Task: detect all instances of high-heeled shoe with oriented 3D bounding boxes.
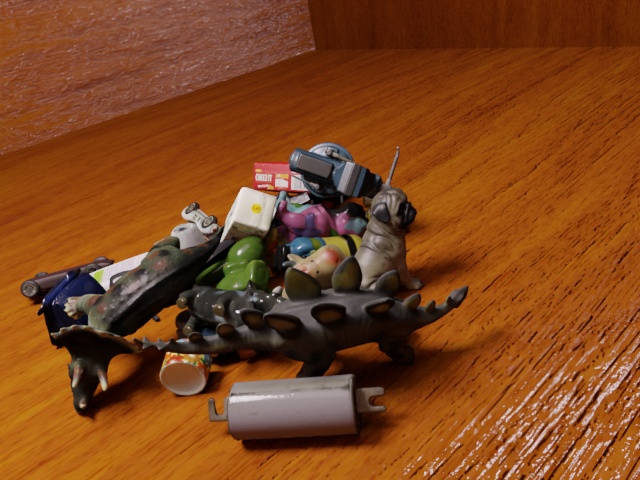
[{"bbox_3d":[-0.297,0.054,1.080,0.145,0.086,0.249,39,70,23],"label":"high-heeled shoe"}]

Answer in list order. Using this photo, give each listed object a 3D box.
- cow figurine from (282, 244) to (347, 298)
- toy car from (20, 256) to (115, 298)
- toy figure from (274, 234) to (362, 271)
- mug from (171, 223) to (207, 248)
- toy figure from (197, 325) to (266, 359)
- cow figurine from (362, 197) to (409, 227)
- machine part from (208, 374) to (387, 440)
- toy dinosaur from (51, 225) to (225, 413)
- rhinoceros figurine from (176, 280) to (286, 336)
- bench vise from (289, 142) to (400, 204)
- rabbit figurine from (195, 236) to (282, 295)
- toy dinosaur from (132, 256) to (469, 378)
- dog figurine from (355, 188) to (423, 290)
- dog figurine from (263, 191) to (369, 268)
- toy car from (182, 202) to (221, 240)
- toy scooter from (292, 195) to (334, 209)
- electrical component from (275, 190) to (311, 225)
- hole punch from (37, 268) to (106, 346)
[{"bbox_3d":[-0.012,0.069,0.871,0.127,0.195,0.085,-21,70,-33],"label":"cow figurine"},{"bbox_3d":[-0.560,0.085,1.198,0.202,0.053,0.089,-14,9,-7],"label":"toy car"},{"bbox_3d":[0.007,0.030,1.007,0.180,0.089,0.082,6,30,-24],"label":"toy figure"},{"bbox_3d":[-0.276,0.013,1.167,0.081,0.107,0.109,-1,32,17],"label":"mug"},{"bbox_3d":[-0.140,0.165,0.886,0.155,0.057,0.064,-2,60,10],"label":"toy figure"},{"bbox_3d":[0.145,-0.074,1.215,0.098,0.068,0.167,-5,31,-1],"label":"cow figurine"},{"bbox_3d":[-0.033,0.224,0.717,0.243,0.079,0.079,-7,28,8],"label":"machine part"},{"bbox_3d":[-0.286,0.087,0.894,0.405,0.131,0.192,-46,26,-22],"label":"toy dinosaur"},{"bbox_3d":[-0.135,0.112,0.853,0.191,0.073,0.112,2,20,26],"label":"rhinoceros figurine"},{"bbox_3d":[0.053,-0.140,1.152,0.224,0.128,0.240,8,5,9],"label":"bench vise"},{"bbox_3d":[-0.143,0.072,1.005,0.159,0.121,0.170,-25,38,20],"label":"rabbit figurine"},{"bbox_3d":[-0.005,0.120,0.755,0.472,0.198,0.105,-14,46,-8],"label":"toy dinosaur"},{"bbox_3d":[0.093,0.019,0.933,0.121,0.190,0.172,12,37,37],"label":"dog figurine"},{"bbox_3d":[-0.002,-0.003,1.109,0.219,0.191,0.108,21,12,-8],"label":"dog figurine"},{"bbox_3d":[-0.270,-0.034,1.282,0.056,0.073,0.202,-49,37,-8],"label":"toy car"},{"bbox_3d":[-0.056,-0.055,1.253,0.184,0.075,0.135,-7,30,-2],"label":"toy scooter"},{"bbox_3d":[-0.073,-0.068,1.187,0.119,0.047,0.075,-27,64,6],"label":"electrical component"},{"bbox_3d":[-0.452,0.130,1.015,0.092,0.115,0.142,3,30,10],"label":"hole punch"}]
